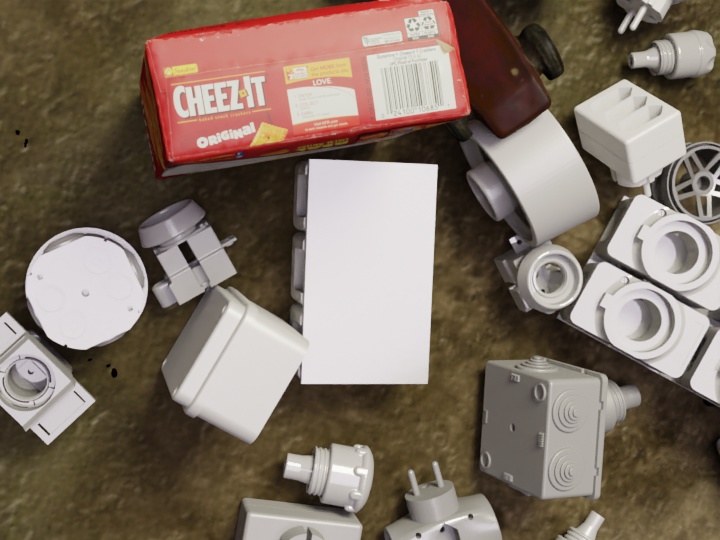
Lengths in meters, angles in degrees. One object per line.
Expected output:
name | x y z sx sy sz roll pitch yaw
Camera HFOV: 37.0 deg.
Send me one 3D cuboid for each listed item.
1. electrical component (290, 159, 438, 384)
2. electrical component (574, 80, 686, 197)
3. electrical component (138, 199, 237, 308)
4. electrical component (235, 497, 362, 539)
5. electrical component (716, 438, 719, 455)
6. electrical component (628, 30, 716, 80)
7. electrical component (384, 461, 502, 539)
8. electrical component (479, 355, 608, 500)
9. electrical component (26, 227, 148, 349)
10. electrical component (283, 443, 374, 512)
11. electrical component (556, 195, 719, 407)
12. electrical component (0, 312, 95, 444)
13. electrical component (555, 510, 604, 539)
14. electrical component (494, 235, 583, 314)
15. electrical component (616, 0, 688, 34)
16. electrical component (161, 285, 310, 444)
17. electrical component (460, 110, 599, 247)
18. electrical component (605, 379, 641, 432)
electrical component | 0.000 0.000 0.747 0.089 0.062 0.150 1 94 -13
electrical component | 0.200 -0.087 0.787 0.047 0.065 0.076 -30 129 -8
electrical component | -0.119 -0.014 0.729 0.066 0.048 0.055 -30 108 -8
electrical component | -0.041 0.196 0.748 0.083 0.076 0.047 9 93 -13
electrical component | 0.328 0.158 0.842 0.079 0.044 0.077 -23 99 -9
electrical component | 0.230 -0.158 0.799 0.061 0.035 0.035 -8 96 -9
electrical component | 0.056 0.179 0.785 0.077 0.043 0.079 -17 98 -10
electrical component | 0.128 0.111 0.768 0.048 0.100 0.099 1 95 -25
electrical component | -0.182 0.013 0.714 0.080 0.051 0.080 -1 95 -12
electrical component | -0.023 0.144 0.765 0.062 0.048 0.048 12 92 -6
electrical component | 0.255 0.035 0.782 0.186 0.060 0.105 29 91 1
electrical component | -0.217 0.069 0.705 0.042 0.064 0.081 -43 102 -7
electrical component | 0.164 0.211 0.816 0.035 0.035 0.061 36 85 -13
electrical component | 0.131 0.004 0.780 0.048 0.055 0.066 -30 100 -9
electrical component | 0.210 -0.204 0.774 0.047 0.066 0.076 31 88 -13
electrical component | -0.085 0.058 0.708 0.057 0.113 0.078 31 88 -15
electrical component | 0.109 -0.066 0.745 0.060 0.108 0.108 -33 101 -2
electrical component | 0.180 0.101 0.806 0.062 0.048 0.048 -11 97 -18
